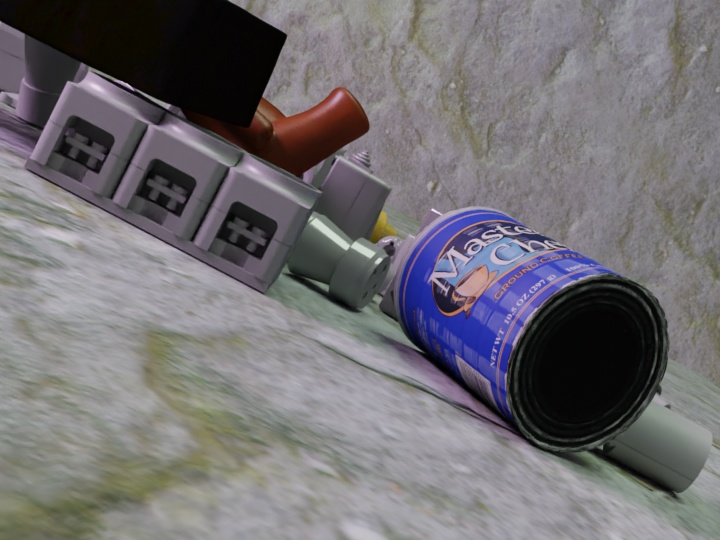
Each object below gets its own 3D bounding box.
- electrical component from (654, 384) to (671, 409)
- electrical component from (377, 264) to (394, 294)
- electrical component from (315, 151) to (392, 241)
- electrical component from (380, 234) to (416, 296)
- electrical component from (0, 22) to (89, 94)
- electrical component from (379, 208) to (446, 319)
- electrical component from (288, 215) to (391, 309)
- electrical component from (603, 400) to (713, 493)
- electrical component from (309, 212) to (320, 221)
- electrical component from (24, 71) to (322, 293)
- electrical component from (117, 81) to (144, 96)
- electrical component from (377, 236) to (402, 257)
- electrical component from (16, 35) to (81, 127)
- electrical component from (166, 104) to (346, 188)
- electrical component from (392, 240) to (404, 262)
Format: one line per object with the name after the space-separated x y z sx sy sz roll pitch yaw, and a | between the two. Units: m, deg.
0.248 0.109 0.957 0.048 0.048 0.062 22 15 -46 | electrical component
0.000 0.000 0.790 0.035 0.035 0.061 30 9 22 | electrical component
-0.010 -0.053 0.901 0.061 0.096 0.061 30 5 -4 | electrical component
0.084 0.020 0.895 0.109 0.056 0.109 29 6 14 | electrical component
-0.268 -0.170 0.895 0.096 0.061 0.062 25 6 -26 | electrical component
0.067 0.007 0.791 0.047 0.083 0.076 31 6 30 | electrical component
-0.013 -0.005 0.715 0.055 0.045 0.045 30 6 15 | electrical component
0.169 0.099 0.662 0.081 0.043 0.043 28 6 2 | electrical component
-0.051 -0.031 0.775 0.079 0.043 0.077 26 6 -16 | electrical component
-0.103 -0.053 0.631 0.150 0.061 0.089 28 6 -2 | electrical component
-0.186 -0.116 0.854 0.055 0.055 0.047 30 2 23 | electrical component
0.037 -0.016 1.107 0.035 0.035 0.061 30 3 15 | electrical component
-0.226 -0.137 0.777 0.044 0.065 0.044 17 23 -7 | electrical component
-0.103 -0.107 0.973 0.150 0.089 0.062 29 6 10 | electrical component
0.080 -0.012 1.074 0.052 0.073 0.138 30 6 22 | electrical component
